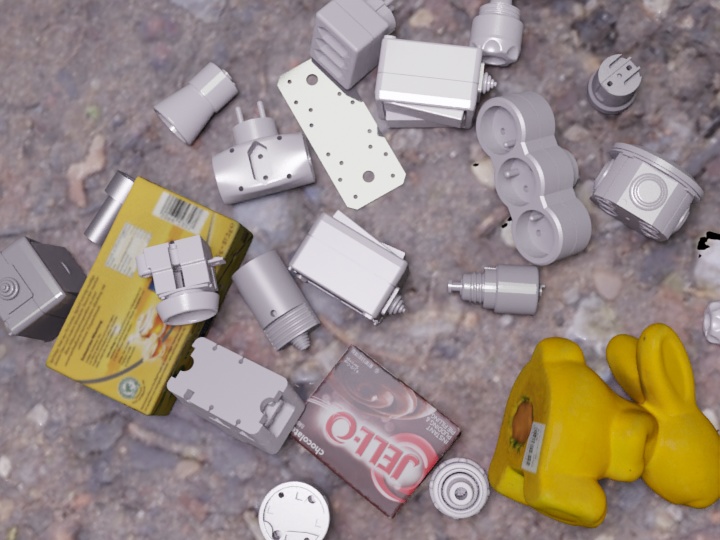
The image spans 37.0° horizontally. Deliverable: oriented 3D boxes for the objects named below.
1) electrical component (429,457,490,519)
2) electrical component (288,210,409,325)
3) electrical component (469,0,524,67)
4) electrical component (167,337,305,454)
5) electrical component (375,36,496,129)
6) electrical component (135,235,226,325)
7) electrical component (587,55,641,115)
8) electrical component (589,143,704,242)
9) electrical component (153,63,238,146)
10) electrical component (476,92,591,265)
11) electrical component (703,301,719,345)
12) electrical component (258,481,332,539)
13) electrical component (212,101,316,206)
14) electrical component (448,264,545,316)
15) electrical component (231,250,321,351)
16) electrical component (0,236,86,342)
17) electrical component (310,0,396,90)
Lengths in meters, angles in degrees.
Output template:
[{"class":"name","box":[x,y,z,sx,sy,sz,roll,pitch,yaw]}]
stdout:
[{"class":"electrical component","box":[0.078,0.171,0.836,0.048,0.062,0.048,0,83,4]},{"class":"electrical component","box":[0.000,0.000,0.864,0.096,0.061,0.061,31,86,7]},{"class":"electrical component","box":[0.115,-0.203,0.891,0.043,0.043,0.062,8,83,5]},{"class":"electrical component","box":[-0.095,0.100,0.841,0.089,0.055,0.050,23,71,26]},{"class":"electrical component","box":[0.062,-0.148,0.878,0.096,0.061,0.061,7,83,5]},{"class":"electrical component","box":[-0.133,0.009,0.812,0.066,0.048,0.055,-14,75,2]},{"class":"electrical component","box":[0.208,-0.152,0.876,0.040,0.046,0.040,-1,83,4]},{"class":"electrical component","box":[0.224,-0.062,0.848,0.080,0.080,0.051,32,91,7]},{"class":"electrical component","box":[-0.135,-0.142,0.903,0.065,0.044,0.044,-44,82,-7]},{"class":"electrical component","box":[0.151,-0.078,0.868,0.074,0.052,0.138,-18,88,-39]},{"class":"electrical component","box":[0.306,0.043,0.851,0.061,0.035,0.035,3,83,2]},{"class":"electrical component","box":[-0.049,0.193,0.850,0.055,0.047,0.055,0,83,4]},{"class":"electrical component","box":[-0.084,-0.101,0.892,0.077,0.043,0.079,-15,81,2]},{"class":"electrical component","box":[0.110,0.015,0.865,0.078,0.040,0.040,3,83,4]},{"class":"electrical component","box":[-0.065,0.030,0.874,0.043,0.043,0.081,-32,82,0]},{"class":"electrical component","box":[-0.260,0.014,0.863,0.061,0.096,0.061,-37,82,-1]},{"class":"electrical component","box":[0.003,-0.201,0.889,0.047,0.065,0.077,44,71,8]}]
